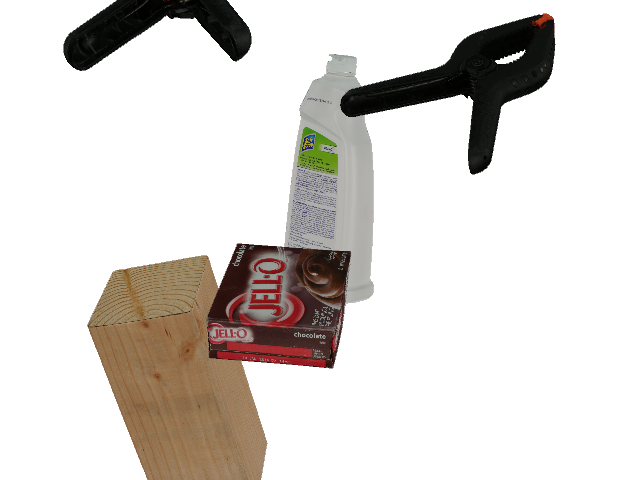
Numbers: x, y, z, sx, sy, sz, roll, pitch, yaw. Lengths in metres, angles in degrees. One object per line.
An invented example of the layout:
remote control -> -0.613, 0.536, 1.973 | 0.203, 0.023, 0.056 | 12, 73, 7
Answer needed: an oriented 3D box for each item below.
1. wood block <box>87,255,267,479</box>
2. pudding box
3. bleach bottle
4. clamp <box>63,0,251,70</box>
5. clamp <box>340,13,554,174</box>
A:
wood block -> -0.117, 0.129, 0.922 | 0.090, 0.206, 0.090 | -9, 28, 10
pudding box -> -0.028, 0.045, 0.773 | 0.090, 0.039, 0.113 | 5, 27, 6
bleach bottle -> 0.017, -0.067, 1.124 | 0.103, 0.251, 0.067 | 15, 16, 35
clamp -> -0.086, -0.165, 0.714 | 0.120, 0.039, 0.171 | 9, 46, 12
clamp -> 0.145, -0.137, 0.945 | 0.209, 0.036, 0.165 | -32, 45, -20
